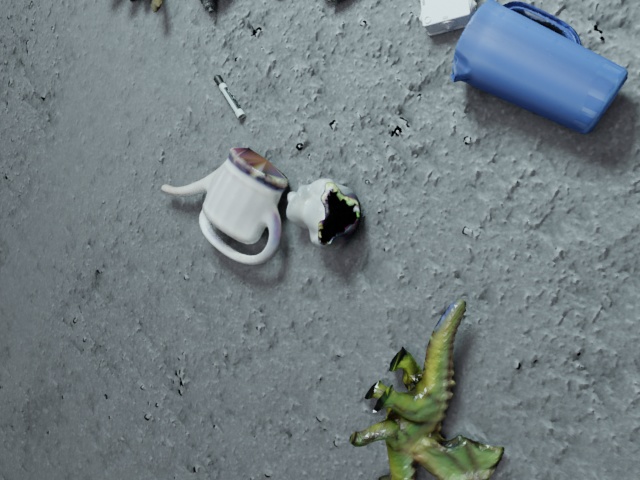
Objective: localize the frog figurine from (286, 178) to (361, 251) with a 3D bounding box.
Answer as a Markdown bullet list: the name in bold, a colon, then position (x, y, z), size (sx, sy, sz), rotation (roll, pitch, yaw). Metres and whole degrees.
- **frog figurine**: position (0.003, -0.051, 1.014), size (0.159, 0.123, 0.137), rotation (6, 106, 63)

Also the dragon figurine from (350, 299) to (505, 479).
- **dragon figurine**: position (0.211, 0.323, 0.914), size (0.243, 0.123, 0.405), rotation (37, 110, 4)

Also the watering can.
- **watering can**: position (-0.200, -0.099, 1.100), size (0.351, 0.104, 0.222), rotation (37, 106, 25)
